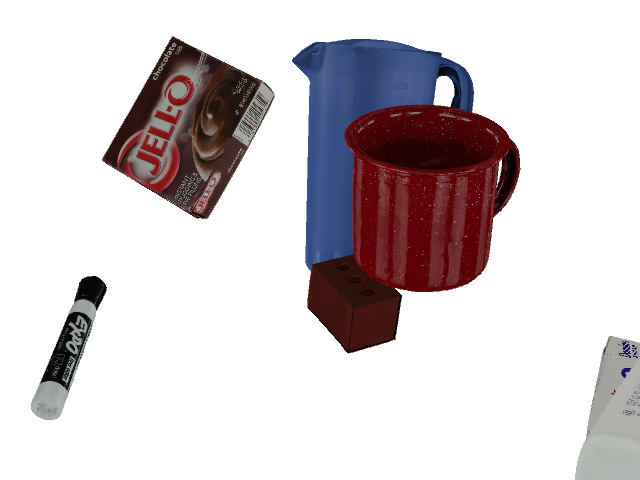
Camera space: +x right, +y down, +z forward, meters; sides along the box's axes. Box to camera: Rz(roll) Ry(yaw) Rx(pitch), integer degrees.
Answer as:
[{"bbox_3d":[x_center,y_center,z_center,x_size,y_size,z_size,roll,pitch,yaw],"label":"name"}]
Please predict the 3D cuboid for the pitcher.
[{"bbox_3d":[0.057,-0.082,1.095,0.149,0.243,0.144,12,14,32],"label":"pitcher"}]

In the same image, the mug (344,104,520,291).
[{"bbox_3d":[0.069,-0.027,0.624,0.117,0.081,0.093,-20,35,-31],"label":"mug"}]

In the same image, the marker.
[{"bbox_3d":[-0.159,0.064,0.684,0.020,0.020,0.121,0,38,6],"label":"marker"}]

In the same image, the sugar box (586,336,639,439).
[{"bbox_3d":[0.319,0.149,0.894,0.176,0.093,0.048,12,24,18],"label":"sugar box"}]

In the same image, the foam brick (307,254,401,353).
[{"bbox_3d":[0.030,0.055,0.965,0.052,0.051,0.078,-13,36,-27],"label":"foam brick"}]

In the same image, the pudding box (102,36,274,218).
[{"bbox_3d":[-0.100,-0.086,0.811,0.090,0.113,0.039,29,-3,22],"label":"pudding box"}]

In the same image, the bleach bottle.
[{"bbox_3d":[0.244,0.095,0.655,0.103,0.068,0.250,18,29,28],"label":"bleach bottle"}]
